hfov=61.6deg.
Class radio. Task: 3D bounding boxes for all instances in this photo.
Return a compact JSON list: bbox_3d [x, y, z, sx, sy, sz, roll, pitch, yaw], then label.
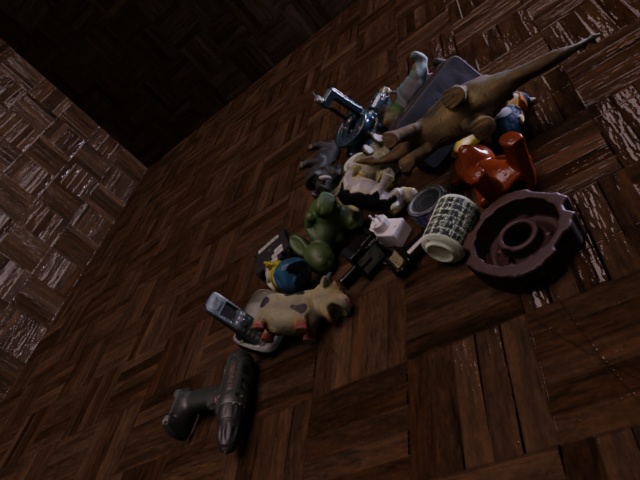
[{"bbox_3d":[0.260,-0.275,1.170,0.229,0.131,0.073,-52,10,-6],"label":"radio"}]

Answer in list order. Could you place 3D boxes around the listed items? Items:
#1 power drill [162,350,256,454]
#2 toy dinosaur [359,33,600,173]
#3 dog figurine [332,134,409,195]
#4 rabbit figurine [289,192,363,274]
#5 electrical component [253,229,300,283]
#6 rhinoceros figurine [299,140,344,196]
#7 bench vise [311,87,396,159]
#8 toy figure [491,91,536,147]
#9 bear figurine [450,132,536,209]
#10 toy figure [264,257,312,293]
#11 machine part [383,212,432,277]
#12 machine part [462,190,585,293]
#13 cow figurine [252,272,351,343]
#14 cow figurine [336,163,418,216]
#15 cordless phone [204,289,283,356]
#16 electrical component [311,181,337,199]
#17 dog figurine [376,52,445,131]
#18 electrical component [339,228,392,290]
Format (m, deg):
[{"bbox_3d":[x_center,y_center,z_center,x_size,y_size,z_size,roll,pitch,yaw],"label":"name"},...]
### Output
[{"bbox_3d":[-0.221,0.338,1.079,0.207,0.086,0.232,-33,28,31],"label":"power drill"},{"bbox_3d":[0.275,-0.244,0.993,0.472,0.105,0.198,-23,12,31],"label":"toy dinosaur"},{"bbox_3d":[0.109,-0.151,1.293,0.172,0.121,0.190,-26,-13,-46],"label":"dog figurine"},{"bbox_3d":[-0.002,-0.004,1.215,0.159,0.121,0.170,-15,54,50],"label":"rabbit figurine"},{"bbox_3d":[-0.107,0.049,1.343,0.115,0.058,0.134,-41,27,12],"label":"electrical component"},{"bbox_3d":[0.010,-0.178,1.369,0.112,0.073,0.190,-2,44,15],"label":"rhinoceros figurine"},{"bbox_3d":[0.094,-0.333,1.419,0.223,0.240,0.129,-59,29,8],"label":"bench vise"},{"bbox_3d":[0.386,-0.251,1.076,0.064,0.057,0.154,11,55,28],"label":"toy figure"},{"bbox_3d":[0.295,-0.137,0.967,0.120,0.131,0.196,-43,33,8],"label":"bear figurine"},{"bbox_3d":[-0.065,0.079,1.192,0.180,0.089,0.082,159,108,-66],"label":"toy figure"},{"bbox_3d":[0.182,0.010,1.019,0.139,0.039,0.084,-47,19,2],"label":"machine part"},{"bbox_3d":[0.311,0.002,0.827,0.179,0.056,0.179,-33,31,23],"label":"machine part"},{"bbox_3d":[-0.029,0.136,1.069,0.195,0.085,0.127,-7,53,24],"label":"cow figurine"},{"bbox_3d":[0.122,-0.093,1.149,0.168,0.068,0.098,21,79,17],"label":"cow figurine"},{"bbox_3d":[-0.154,0.147,1.135,0.089,0.184,0.146,-23,35,45],"label":"cordless phone"},{"bbox_3d":[0.012,-0.148,1.446,0.045,0.078,0.102,14,64,27],"label":"electrical component"},{"bbox_3d":[0.249,-0.333,1.328,0.108,0.192,0.219,5,-76,-80],"label":"dog figurine"},{"bbox_3d":[0.082,0.044,1.072,0.119,0.074,0.048,-49,28,-1],"label":"electrical component"}]
